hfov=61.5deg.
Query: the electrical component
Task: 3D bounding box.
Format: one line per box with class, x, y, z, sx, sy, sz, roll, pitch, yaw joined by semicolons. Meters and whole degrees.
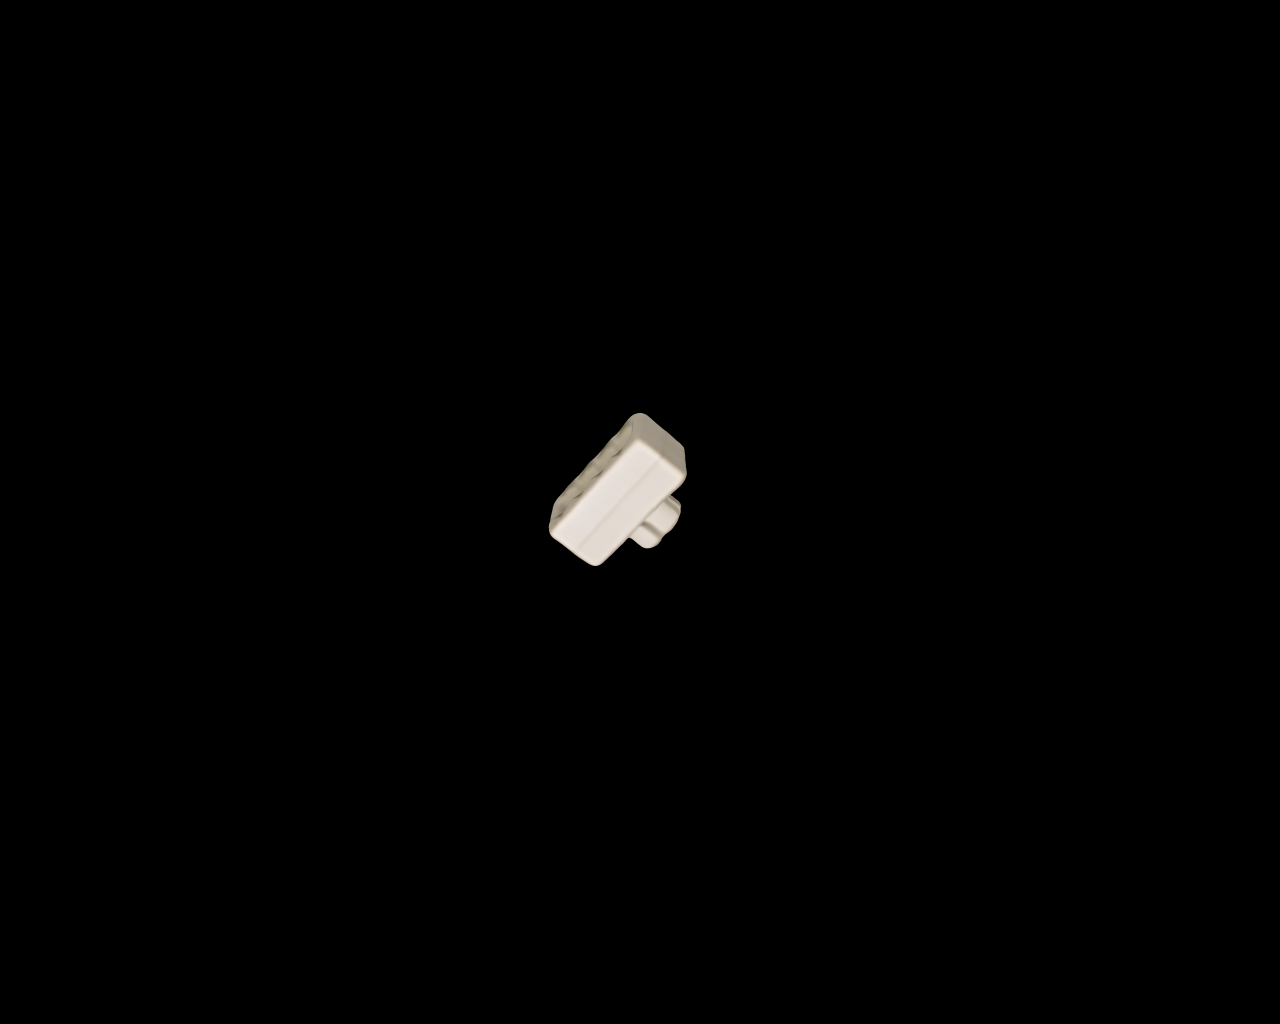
electrical component;0.001;-0.003;0.650;0.075;0.083;0.047;38;20;-16
